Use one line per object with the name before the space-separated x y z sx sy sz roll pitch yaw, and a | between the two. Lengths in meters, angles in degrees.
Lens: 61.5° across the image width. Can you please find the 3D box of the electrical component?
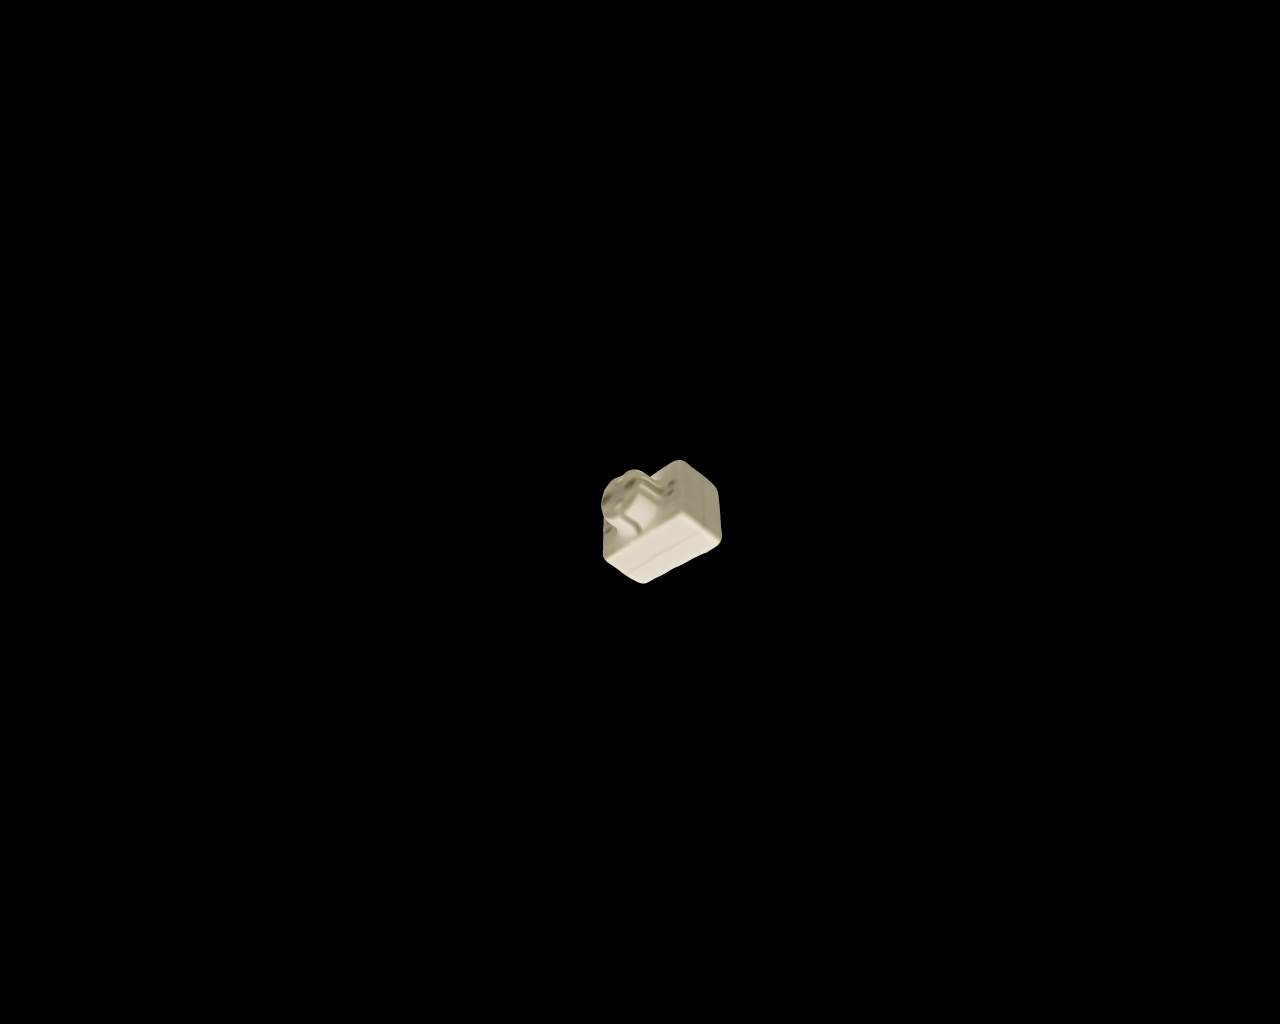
electrical component | 0.001 -0.003 0.650 0.065 0.047 0.076 -31 -50 30
